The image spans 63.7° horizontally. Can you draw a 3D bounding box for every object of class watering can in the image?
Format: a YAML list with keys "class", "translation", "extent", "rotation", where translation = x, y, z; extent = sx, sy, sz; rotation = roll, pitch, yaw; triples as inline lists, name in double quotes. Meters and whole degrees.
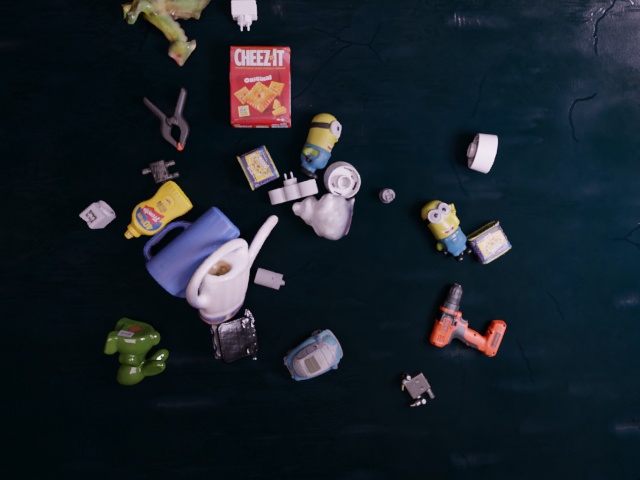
- class: "watering can"
  translation: [-0.224, 0.082, 1.365]
  extent: [0.105, 0.353, 0.219]
  rotation: [27, 129, 20]

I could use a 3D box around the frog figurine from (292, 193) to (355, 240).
- class: "frog figurine"
  translation: [0.004, -0.070, 1.397]
  extent: [0.159, 0.134, 0.126]
  rotation: [10, 53, -7]

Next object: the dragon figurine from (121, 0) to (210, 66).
- class: "dragon figurine"
  translation: [-0.423, -0.686, 1.408]
  extent: [0.243, 0.122, 0.409]
  rotation: [-5, 92, -20]
